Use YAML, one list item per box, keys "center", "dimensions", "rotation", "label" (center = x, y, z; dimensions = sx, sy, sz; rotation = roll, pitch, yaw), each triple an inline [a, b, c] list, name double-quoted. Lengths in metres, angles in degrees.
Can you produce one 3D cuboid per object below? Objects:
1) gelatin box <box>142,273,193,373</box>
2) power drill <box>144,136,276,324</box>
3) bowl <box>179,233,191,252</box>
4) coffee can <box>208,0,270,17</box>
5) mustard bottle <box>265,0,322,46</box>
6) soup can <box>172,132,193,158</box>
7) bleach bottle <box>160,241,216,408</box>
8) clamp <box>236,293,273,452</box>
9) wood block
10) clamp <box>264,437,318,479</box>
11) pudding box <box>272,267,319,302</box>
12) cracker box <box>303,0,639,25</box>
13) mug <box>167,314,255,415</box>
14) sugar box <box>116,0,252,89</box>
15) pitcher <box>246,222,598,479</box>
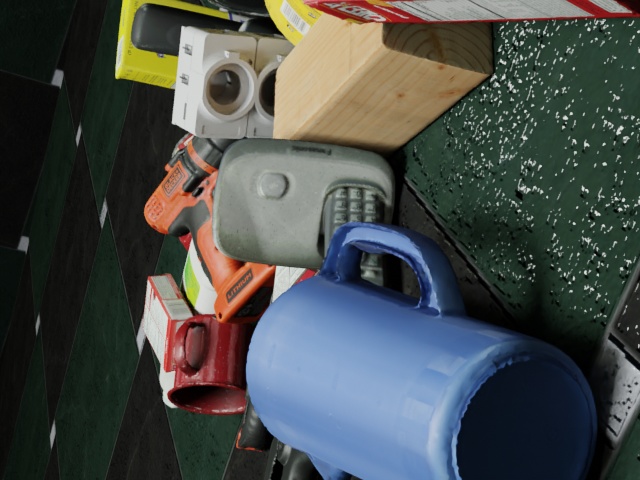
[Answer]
- center: [-0.168, 0.091, 1.181]
  dimensions: [0.089, 0.030, 0.073]
  rotation: [-128, 40, -49]
  label: "gelatin box"
- center: [-0.086, -0.025, 1.061]
  dimensions: [0.185, 0.057, 0.188]
  rotation: [-48, 58, 31]
  label: "power drill"
- center: [-0.131, -0.038, 1.272]
  dimensions: [0.162, 0.055, 0.162]
  rotation: [-170, 90, -68]
  label: "bowl"
- center: [-0.067, -0.328, 1.164]
  dimensions: [0.103, 0.102, 0.140]
  rotation: [173, 105, -67]
  label: "coffee can"
- center: [0.009, -0.222, 0.855]
  dimensions: [0.096, 0.058, 0.192]
  rotation: [49, 160, 6]
  label: "mustard bottle"
- center: [-0.110, -0.069, 1.176]
  dimensions: [0.102, 0.068, 0.069]
  rotation: [51, 132, 34]
  label: "soup can"
- center: [-0.139, 0.107, 1.227]
  dimensions: [0.102, 0.068, 0.251]
  rotation: [-111, 34, -45]
  label: "bleach bottle"
- center: [-0.050, 0.131, 1.018]
  dimensions: [0.120, 0.039, 0.172]
  rotation: [-76, 4, -46]
  label: "clamp"
- center: [0.042, -0.133, 0.839]
  dimensions: [0.206, 0.090, 0.091]
  rotation: [143, 133, -60]
  label: "wood block"
- center: [-0.014, 0.181, 0.915]
  dimensions: [0.164, 0.036, 0.210]
  rotation: [-106, 32, -62]
  label: "clamp"
- center: [-0.006, 0.001, 0.956]
  dimensions: [0.090, 0.039, 0.113]
  rotation: [132, 148, -52]
  label: "pudding box"
- center: [0.100, -0.217, 0.644]
  dimensions: [0.214, 0.071, 0.164]
  rotation: [8, 89, 41]
  label: "cracker box"
- center: [-0.114, 0.123, 1.097]
  dimensions: [0.093, 0.117, 0.081]
  rotation: [-13, 58, 27]
  label: "mug"
- center: [-0.134, -0.210, 1.184]
  dimensions: [0.048, 0.176, 0.093]
  rotation: [157, 120, -68]
  label: "sugar box"
- center: [0.057, 0.087, 0.668]
  dimensions: [0.145, 0.149, 0.243]
  rotation: [-45, 20, -16]
  label: "pitcher"
